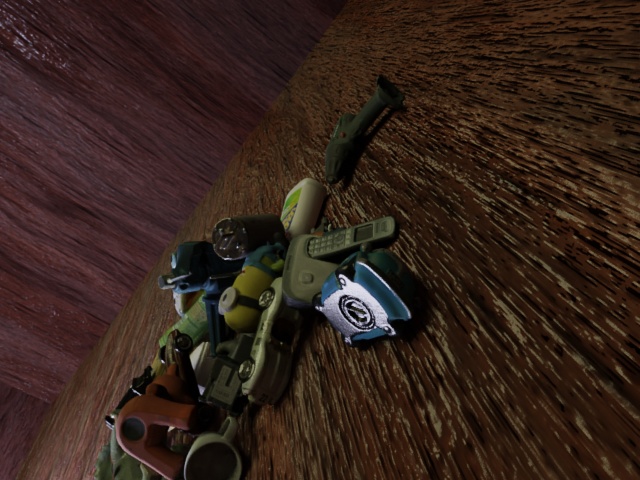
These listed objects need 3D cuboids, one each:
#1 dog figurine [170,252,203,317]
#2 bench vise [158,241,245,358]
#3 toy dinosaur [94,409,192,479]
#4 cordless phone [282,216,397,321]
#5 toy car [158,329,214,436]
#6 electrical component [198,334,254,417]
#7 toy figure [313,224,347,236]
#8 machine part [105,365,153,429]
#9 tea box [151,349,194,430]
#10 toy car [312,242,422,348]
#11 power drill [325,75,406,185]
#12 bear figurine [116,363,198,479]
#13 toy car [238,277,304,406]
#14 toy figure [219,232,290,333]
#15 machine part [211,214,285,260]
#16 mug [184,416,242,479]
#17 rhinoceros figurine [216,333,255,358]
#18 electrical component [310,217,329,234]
[{"bbox_3d":[-0.232,0.079,1.263,0.108,0.219,0.191,174,91,-69],"label":"dog figurine"},{"bbox_3d":[-0.192,0.119,1.012,0.129,0.223,0.240,-3,93,37],"label":"bench vise"},{"bbox_3d":[-0.304,0.426,0.930,0.405,0.131,0.192,25,105,61],"label":"toy dinosaur"},{"bbox_3d":[0.038,0.038,0.828,0.184,0.088,0.147,-21,37,24],"label":"cordless phone"},{"bbox_3d":[-0.261,0.270,1.017,0.089,0.053,0.202,-36,69,46],"label":"toy car"},{"bbox_3d":[-0.135,0.214,0.864,0.119,0.075,0.047,-63,-6,-5],"label":"electrical component"},{"bbox_3d":[-0.001,0.017,0.958,0.154,0.064,0.058,-23,72,49],"label":"toy figure"},{"bbox_3d":[-0.395,0.331,1.119,0.139,0.039,0.084,-54,23,-4],"label":"machine part"},{"bbox_3d":[-0.332,0.318,1.188,0.068,0.098,0.170,-40,23,35],"label":"tea box"},{"bbox_3d":[0.068,0.065,0.684,0.103,0.109,0.161,-40,-4,-34],"label":"toy car"},{"bbox_3d":[0.091,-0.238,1.151,0.207,0.086,0.232,-52,15,33],"label":"power drill"},{"bbox_3d":[-0.248,0.288,0.891,0.196,0.132,0.120,9,-82,-82],"label":"bear figurine"},{"bbox_3d":[-0.071,0.156,0.842,0.056,0.073,0.202,-10,56,39],"label":"toy car"},{"bbox_3d":[-0.102,0.074,0.920,0.180,0.089,0.082,-56,-16,-29],"label":"toy figure"},{"bbox_3d":[-0.130,-0.009,1.004,0.079,0.079,0.243,-50,-12,15],"label":"machine part"},{"bbox_3d":[-0.159,0.318,0.811,0.109,0.081,0.107,-69,13,-11],"label":"mug"},{"bbox_3d":[-0.128,0.205,0.947,0.112,0.073,0.190,7,62,57],"label":"rhinoceros figurine"},{"bbox_3d":[-0.002,-0.003,1.052,0.063,0.021,0.094,-44,22,27],"label":"electrical component"}]
